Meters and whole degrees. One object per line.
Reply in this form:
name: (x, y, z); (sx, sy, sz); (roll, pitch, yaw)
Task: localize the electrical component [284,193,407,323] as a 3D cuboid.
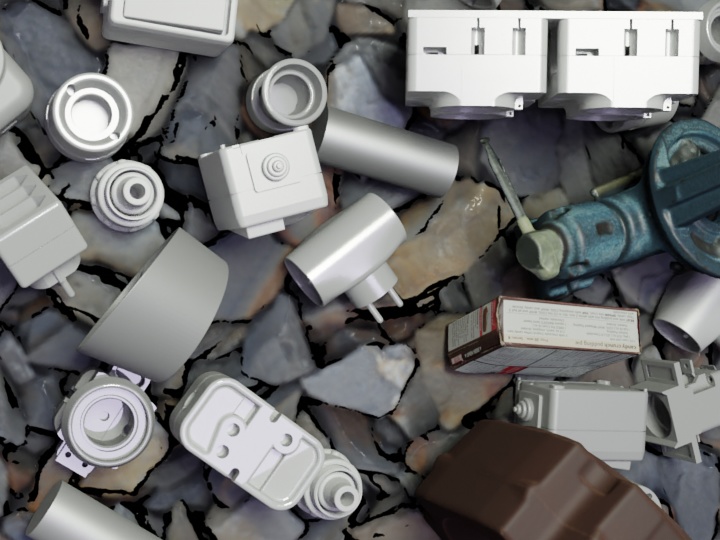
electrical component: (0.000, 0.000, 0.756); (0.077, 0.044, 0.079); (-39, 103, -14)

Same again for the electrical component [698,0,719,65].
electrical component: (0.271, -0.183, 0.841); (0.066, 0.055, 0.048); (-4, 92, -19)

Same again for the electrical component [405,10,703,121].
electrical component: (0.125, -0.137, 0.735); (0.186, 0.105, 0.060); (1, 93, 2)

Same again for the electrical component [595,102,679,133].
electrical component: (0.210, -0.134, 0.822); (0.047, 0.055, 0.055); (-8, 93, -22)

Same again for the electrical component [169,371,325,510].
electrical component: (-0.078, 0.113, 0.723); (0.095, 0.059, 0.053); (39, 79, -15)

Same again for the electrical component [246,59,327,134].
electrical component: (-0.051, -0.117, 0.731); (0.045, 0.055, 0.045); (0, 91, -19)

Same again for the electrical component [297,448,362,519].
electrical component: (-0.019, 0.151, 0.742); (0.048, 0.062, 0.048); (0, 91, -19)

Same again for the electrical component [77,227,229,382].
electrical component: (-0.131, 0.021, 0.684); (0.064, 0.099, 0.099); (32, 81, -23)

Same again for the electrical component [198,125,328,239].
electrical component: (-0.062, -0.056, 0.706); (0.062, 0.096, 0.061); (-16, 96, -18)

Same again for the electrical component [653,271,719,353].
electrical component: (0.284, 0.034, 0.854); (0.079, 0.044, 0.077); (42, 78, -15)

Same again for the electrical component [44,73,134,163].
electrical component: (-0.174, -0.099, 0.694); (0.055, 0.047, 0.055); (0, 91, -19)

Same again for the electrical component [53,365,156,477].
electrical component: (-0.164, 0.096, 0.694); (0.058, 0.057, 0.078); (35, 80, -16)

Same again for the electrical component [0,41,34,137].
electrical component: (-0.249, -0.126, 0.661); (0.054, 0.059, 0.095); (-43, 103, -14)

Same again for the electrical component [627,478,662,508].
electrical component: (0.198, 0.185, 0.824); (0.055, 0.047, 0.055); (0, 91, -19)

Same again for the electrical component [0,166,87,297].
electrical component: (-0.203, -0.014, 0.680); (0.047, 0.066, 0.076); (-35, 131, -15)

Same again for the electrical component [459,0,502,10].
electrical component: (0.089, -0.222, 0.780); (0.055, 0.055, 0.047); (32, 84, -17)

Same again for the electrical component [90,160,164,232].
electrical component: (-0.148, -0.049, 0.695); (0.048, 0.062, 0.048); (0, 91, -19)

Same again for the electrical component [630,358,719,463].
electrical component: (0.255, 0.106, 0.846); (0.064, 0.042, 0.081); (-16, 96, -19)

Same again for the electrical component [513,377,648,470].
electrical component: (0.157, 0.114, 0.802); (0.096, 0.062, 0.061); (4, 89, -19)

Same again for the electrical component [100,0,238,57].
electrical component: (-0.129, -0.181, 0.701); (0.096, 0.061, 0.061); (6, 89, -19)
